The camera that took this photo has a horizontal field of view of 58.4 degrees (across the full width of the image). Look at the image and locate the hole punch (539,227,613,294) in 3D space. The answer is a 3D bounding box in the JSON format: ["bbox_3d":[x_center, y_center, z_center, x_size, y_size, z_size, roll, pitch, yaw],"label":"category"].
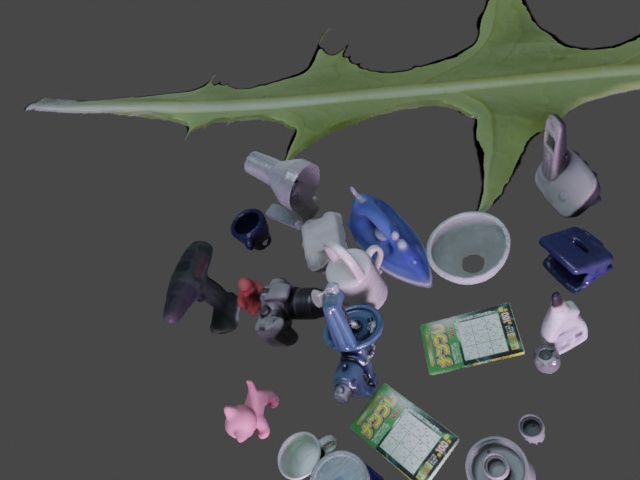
[{"bbox_3d":[0.474,0.024,1.063,0.101,0.091,0.108,-35,47,0],"label":"hole punch"}]

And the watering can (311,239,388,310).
[{"bbox_3d":[0.059,0.073,1.174,0.100,0.195,0.173,12,62,34],"label":"watering can"}]

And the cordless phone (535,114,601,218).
[{"bbox_3d":[0.482,-0.147,1.127,0.094,0.186,0.147,-28,47,6],"label":"cordless phone"}]

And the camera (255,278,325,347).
[{"bbox_3d":[-0.061,0.149,1.243,0.136,0.101,0.143,-4,54,25],"label":"camera"}]

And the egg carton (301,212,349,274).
[{"bbox_3d":[0.012,0.005,1.337,0.107,0.070,0.150,-21,48,12],"label":"egg carton"}]

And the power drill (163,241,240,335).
[{"bbox_3d":[-0.263,0.126,1.293,0.075,0.209,0.229,-13,50,19],"label":"power drill"}]

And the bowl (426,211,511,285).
[{"bbox_3d":[0.305,0.028,1.161,0.167,0.075,0.167,-14,50,18],"label":"bowl"}]

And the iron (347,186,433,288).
[{"bbox_3d":[0.147,-0.014,1.231,0.118,0.142,0.257,-38,47,-3],"label":"iron"}]

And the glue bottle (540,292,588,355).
[{"bbox_3d":[0.404,0.133,0.959,0.078,0.174,0.037,-29,47,5],"label":"glue bottle"}]

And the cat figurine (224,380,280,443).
[{"bbox_3d":[-0.144,0.340,1.127,0.067,0.118,0.128,-3,54,26],"label":"cat figurine"}]

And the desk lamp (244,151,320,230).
[{"bbox_3d":[-0.082,-0.122,1.386,0.202,0.214,0.118,20,67,37],"label":"desk lamp"}]

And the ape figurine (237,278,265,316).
[{"bbox_3d":[-0.161,0.120,1.323,0.077,0.092,0.076,-15,50,17],"label":"ape figurine"}]

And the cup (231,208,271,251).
[{"bbox_3d":[-0.160,-0.007,1.420,0.091,0.095,0.117,-20,48,13],"label":"cup"}]

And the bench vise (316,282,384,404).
[{"bbox_3d":[0.060,0.187,1.067,0.121,0.220,0.207,-19,49,14],"label":"bench vise"}]
